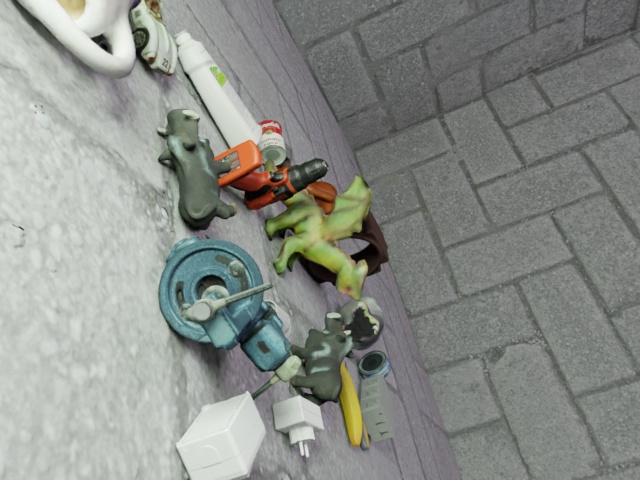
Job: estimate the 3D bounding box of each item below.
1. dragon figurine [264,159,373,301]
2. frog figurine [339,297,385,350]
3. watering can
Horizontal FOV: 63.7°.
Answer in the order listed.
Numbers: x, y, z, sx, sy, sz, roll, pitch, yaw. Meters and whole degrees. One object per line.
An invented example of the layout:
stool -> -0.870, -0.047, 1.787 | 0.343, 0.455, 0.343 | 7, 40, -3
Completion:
dragon figurine -> 0.003, -0.055, 1.099 | 0.120, 0.241, 0.419 | 41, 31, -57
frog figurine -> 0.109, 0.217, 1.373 | 0.159, 0.123, 0.137 | 11, 91, -87
watering can -> -0.307, -0.340, 0.555 | 0.342, 0.103, 0.229 | 58, 15, -30
